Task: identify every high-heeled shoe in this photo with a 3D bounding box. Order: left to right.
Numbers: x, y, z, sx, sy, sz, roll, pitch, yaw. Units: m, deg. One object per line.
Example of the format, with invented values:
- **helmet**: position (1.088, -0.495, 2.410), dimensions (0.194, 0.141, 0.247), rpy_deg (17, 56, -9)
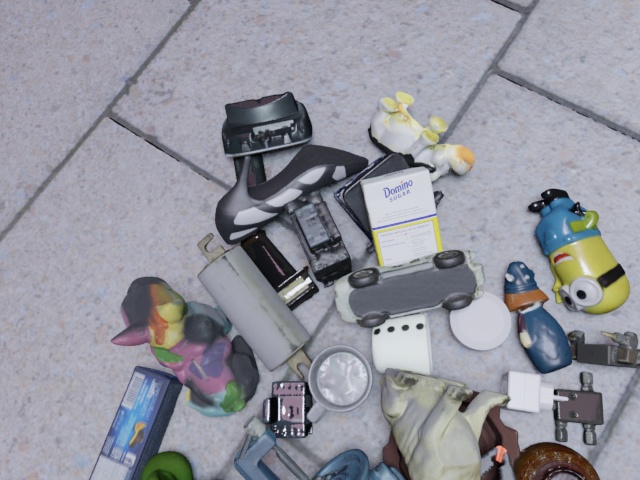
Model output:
- **high-heeled shoe**: position (-0.037, -0.064, 0.818), dimensions (0.249, 0.145, 0.086), rpy_deg (-5, 33, -30)

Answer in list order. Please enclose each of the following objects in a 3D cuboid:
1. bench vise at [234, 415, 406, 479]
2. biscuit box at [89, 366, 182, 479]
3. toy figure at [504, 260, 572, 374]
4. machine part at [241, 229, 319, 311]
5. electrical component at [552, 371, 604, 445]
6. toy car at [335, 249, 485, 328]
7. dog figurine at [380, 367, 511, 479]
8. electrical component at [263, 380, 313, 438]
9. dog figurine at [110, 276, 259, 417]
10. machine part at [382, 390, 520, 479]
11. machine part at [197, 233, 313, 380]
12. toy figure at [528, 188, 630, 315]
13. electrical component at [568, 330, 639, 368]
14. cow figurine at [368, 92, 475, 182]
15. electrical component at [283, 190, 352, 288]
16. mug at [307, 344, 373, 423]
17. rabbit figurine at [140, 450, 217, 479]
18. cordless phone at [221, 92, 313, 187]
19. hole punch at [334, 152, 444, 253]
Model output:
- **bench vise**: position (-0.021, 0.315, 0.631), dimensions (0.223, 0.129, 0.240), rpy_deg (-41, 95, 2)
- **biscuit box**: position (-0.259, 0.281, 0.746), dimensions (0.059, 0.062, 0.202), rpy_deg (16, 75, 12)
- **toy figure**: position (0.291, 0.103, 0.738), dimensions (0.058, 0.064, 0.154), rpy_deg (-35, 61, 35)
- **machine part**: position (-0.068, 0.045, 0.812), dimensions (0.084, 0.039, 0.139), rpy_deg (-42, 74, 2)
- **electrical component**: position (0.340, 0.221, 0.713), dimensions (0.063, 0.021, 0.094), rpy_deg (4, 74, 9)
- **toy car**: position (0.120, 0.064, 0.722), dimensions (0.202, 0.056, 0.073), rpy_deg (-13, 100, 5)
- **dog figurine**: position (0.123, 0.256, 0.626), dimensions (0.121, 0.172, 0.190), rpy_deg (17, 82, -25)
- **electrical component**: position (-0.040, 0.221, 0.709), dimensions (0.048, 0.119, 0.075), rpy_deg (-3, 70, 6)
- **dog figurine**: position (-0.174, 0.140, 0.699), dimensions (0.108, 0.219, 0.191), rpy_deg (-32, 71, 0)
- **machine part**: position (0.168, 0.274, 0.700), dimensions (0.179, 0.056, 0.179), rpy_deg (-2, 71, 7)
- **machine part**: position (-0.093, 0.095, 0.754), dimensions (0.079, 0.079, 0.243), rpy_deg (-39, 88, -6)
- **toy figure**: position (0.360, 0.015, 0.746), dimensions (0.089, 0.082, 0.180), rpy_deg (-16, 69, 4)
- **electrical component**: position (0.375, 0.141, 0.699), dimensions (0.078, 0.102, 0.045), rpy_deg (7, 79, -15)
- **cow figurine**: position (0.149, -0.141, 0.820), dimensions (0.167, 0.098, 0.068), rpy_deg (42, 48, 10)
- **electrical component**: position (-0.002, -0.002, 0.767), dimensions (0.058, 0.134, 0.115), rpy_deg (-26, 70, -2)
- **mug**: position (0.026, 0.195, 0.715), dimensions (0.081, 0.107, 0.109), rpy_deg (30, 82, 15)
- **rabbit figurine**: position (-0.180, 0.345, 0.684), dimensions (0.170, 0.159, 0.121), rpy_deg (35, 89, 31)
- **cordless phone**: position (-0.078, -0.129, 0.856), dimensions (0.147, 0.088, 0.184), rpy_deg (-10, 83, 3)
- **hole punch**: position (0.094, -0.061, 0.808), dimensions (0.142, 0.092, 0.115), rpy_deg (-39, 104, -5)
